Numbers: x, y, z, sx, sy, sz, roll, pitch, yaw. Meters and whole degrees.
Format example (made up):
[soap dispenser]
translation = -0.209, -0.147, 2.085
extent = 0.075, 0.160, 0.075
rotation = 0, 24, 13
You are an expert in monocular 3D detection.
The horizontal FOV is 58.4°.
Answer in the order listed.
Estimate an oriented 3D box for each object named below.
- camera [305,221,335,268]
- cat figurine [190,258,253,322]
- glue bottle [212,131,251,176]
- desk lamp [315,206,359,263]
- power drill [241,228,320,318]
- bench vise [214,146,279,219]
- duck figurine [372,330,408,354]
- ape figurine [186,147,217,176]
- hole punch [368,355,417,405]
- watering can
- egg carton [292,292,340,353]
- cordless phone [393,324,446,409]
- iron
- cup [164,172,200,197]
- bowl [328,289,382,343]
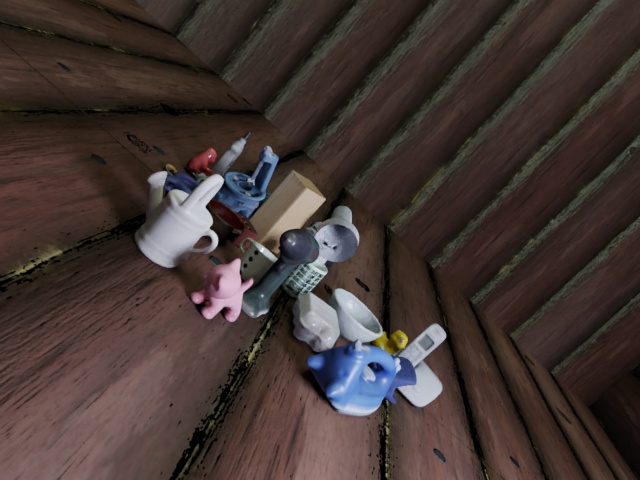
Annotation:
[camera]
translation = 0.005, 0.016, 1.784
extent = 0.137, 0.100, 0.143
rotation = 43, 14, 3
[cat figurine]
translation = -0.170, 0.086, 1.047
extent = 0.067, 0.117, 0.128
rotation = 49, 15, 26
[glue bottle]
translation = -0.264, -0.259, 1.719
extent = 0.037, 0.173, 0.078
rotation = 40, 14, -8
[desk lamp]
translation = 0.015, 0.006, 1.604
extent = 0.118, 0.213, 0.203
rotation = 38, 14, -16
[power drill]
translation = -0.084, 0.060, 1.177
extent = 0.075, 0.208, 0.230
rotation = 44, 14, 9
[bench vise]
translation = -0.175, -0.154, 1.550
extent = 0.121, 0.219, 0.208
rotation = 46, 14, 16
[duck figurine]
translation = 0.195, 0.279, 1.544
extent = 0.078, 0.086, 0.104
rotation = 30, 18, -42
[ape figurine]
translation = -0.323, -0.218, 1.602
extent = 0.076, 0.092, 0.077
rotation = 32, 17, -38
[hole punch]
translation = 0.162, 0.312, 1.341
extent = 0.101, 0.091, 0.108
rotation = 38, 14, -19
[watering can]
translation = -0.257, -0.054, 1.072
extent = 0.173, 0.194, 0.101
rotation = 38, 14, -19
[egg carton]
translation = -0.011, 0.184, 1.293
extent = 0.107, 0.069, 0.150
rotation = 38, 14, -18
[cordless phone]
translation = 0.262, 0.311, 1.423
extent = 0.147, 0.185, 0.094
rotation = 47, 14, 18
[iron]
translation = 0.095, 0.272, 1.170
extent = 0.259, 0.141, 0.118
rotation = 27, 21, -48
[cup]
translation = -0.311, -0.089, 1.235
extent = 0.118, 0.095, 0.091
rotation = 25, 22, -51
[bowl]
translation = 0.076, 0.206, 1.459
extent = 0.168, 0.074, 0.167
rotation = 40, 14, -11
